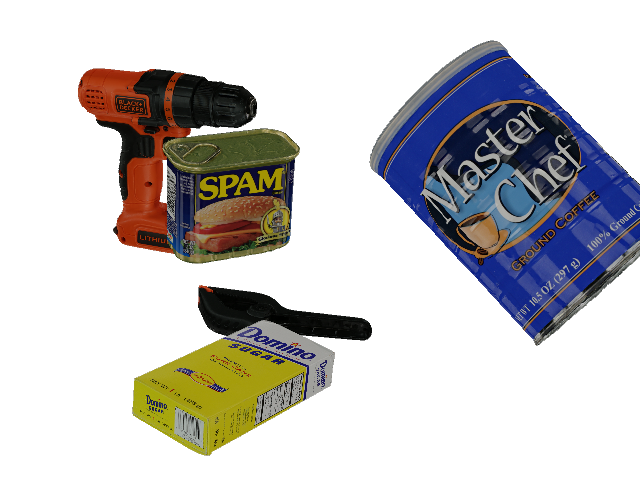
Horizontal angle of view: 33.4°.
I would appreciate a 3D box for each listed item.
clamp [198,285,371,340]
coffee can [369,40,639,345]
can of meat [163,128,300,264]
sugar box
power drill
[{"bbox_3d":[-0.069,0.097,1.211,0.210,0.036,0.164,16,22,30],"label":"clamp"},{"bbox_3d":[0.111,-0.027,0.600,0.102,0.140,0.103,-39,-14,-12],"label":"coffee can"},{"bbox_3d":[-0.070,-0.035,0.831,0.102,0.084,0.057,-9,31,-23],"label":"can of meat"},{"bbox_3d":[-0.076,0.129,0.979,0.093,0.048,0.175,22,30,32],"label":"sugar box"},{"bbox_3d":[-0.145,-0.079,1.062,0.185,0.188,0.057,10,30,20],"label":"power drill"}]
